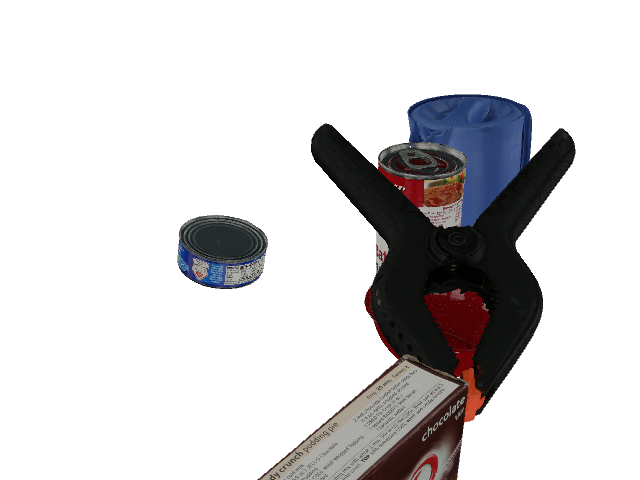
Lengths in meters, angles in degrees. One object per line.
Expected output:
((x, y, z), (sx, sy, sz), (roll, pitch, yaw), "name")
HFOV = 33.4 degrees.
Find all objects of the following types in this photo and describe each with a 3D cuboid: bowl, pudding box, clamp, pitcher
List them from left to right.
((0.017, 0.115, 0.457), (0.039, 0.090, 0.113), (24, 40, 29), "pudding box")
((0.066, 0.006, 0.616), (0.164, 0.210, 0.036), (6, -39, 5), "clamp")
((0.122, 0.092, 1.084), (0.162, 0.055, 0.162), (5, 26, -3), "bowl")
((0.181, -0.048, 1.271), (0.149, 0.243, 0.145), (-1, 24, 5), "pitcher")

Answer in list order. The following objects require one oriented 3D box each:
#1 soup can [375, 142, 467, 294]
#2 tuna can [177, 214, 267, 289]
((0.077, -0.017, 0.831), (0.068, 0.102, 0.068), (0, 27, 0), "soup can")
((-0.095, 0.011, 1.032), (0.086, 0.034, 0.086), (7, 30, -5), "tuna can")
